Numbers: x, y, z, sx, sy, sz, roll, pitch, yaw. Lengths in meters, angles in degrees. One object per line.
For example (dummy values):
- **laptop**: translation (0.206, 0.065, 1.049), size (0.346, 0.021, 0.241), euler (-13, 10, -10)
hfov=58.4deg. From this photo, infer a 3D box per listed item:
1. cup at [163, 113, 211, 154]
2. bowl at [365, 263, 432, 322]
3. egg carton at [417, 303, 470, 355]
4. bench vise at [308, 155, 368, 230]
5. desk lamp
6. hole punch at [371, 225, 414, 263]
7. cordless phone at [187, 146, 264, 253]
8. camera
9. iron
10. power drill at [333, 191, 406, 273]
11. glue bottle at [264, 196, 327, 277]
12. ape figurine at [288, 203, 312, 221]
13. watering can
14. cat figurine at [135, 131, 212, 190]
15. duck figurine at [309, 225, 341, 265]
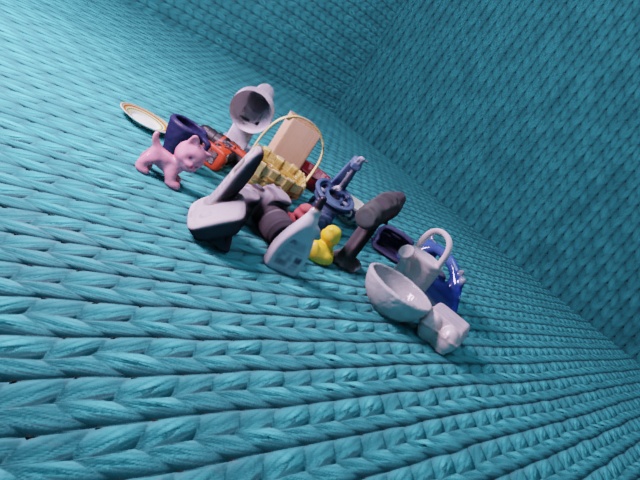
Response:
- **cup**: translation (-0.303, -0.214, 1.285), size (0.117, 0.095, 0.092), euler (39, 17, 15)
- **bowl**: translation (0.159, 0.127, 1.262), size (0.168, 0.074, 0.167), euler (31, 17, -10)
- **egg carton**: translation (0.279, 0.200, 1.299), size (0.107, 0.069, 0.151), euler (40, 17, 16)
- **bench vise**: translation (0.039, -0.152, 1.545), size (0.122, 0.219, 0.207), euler (25, 19, -30)
- **desk lamp**: translation (-0.203, -0.340, 1.612), size (0.118, 0.213, 0.203), euler (32, 17, -10)
- **hole punch**: translation (0.211, -0.001, 1.681), size (0.109, 0.091, 0.101), euler (33, 17, -6)
- **cordless phone**: translation (-0.162, -0.085, 1.043), size (0.094, 0.185, 0.147), euler (27, 18, -23)
- **camera**: translation (-0.110, -0.055, 1.205), size (0.144, 0.100, 0.136), euler (19, 23, -42)
- **iron**: translation (0.322, 0.094, 1.544), size (0.119, 0.141, 0.257), euler (21, 22, -39)
- **power drill**: translation (0.116, -0.027, 1.371), size (0.075, 0.208, 0.230), euler (38, 17, 12)
- **glue bottle**: translation (-0.035, -0.012, 1.104), size (0.078, 0.173, 0.037), euler (26, 19, -26)
- **ape figurine**: translation (-0.050, -0.045, 1.306), size (0.076, 0.092, 0.077), euler (15, 25, -48)
- **watering can**: translation (0.252, 0.057, 1.421), size (0.100, 0.194, 0.173), euler (40, 18, 19)
- **cat figurine**: translation (-0.288, -0.171, 1.156), size (0.128, 0.117, 0.067), euler (28, 18, -22)
- **duck figurine**: translation (0.012, 0.005, 1.298), size (0.077, 0.086, 0.105), euler (41, 18, 20)
